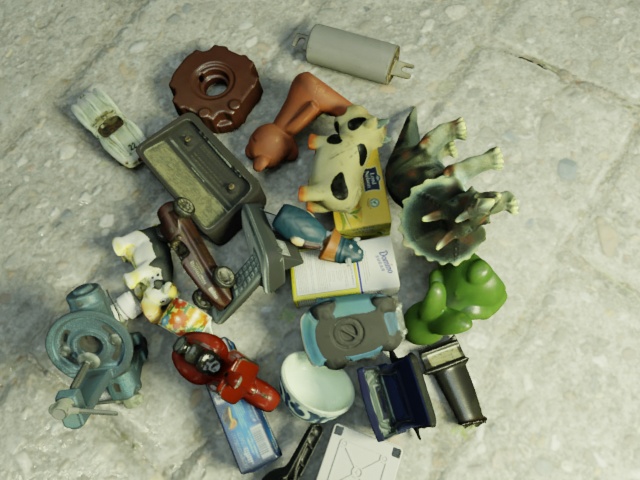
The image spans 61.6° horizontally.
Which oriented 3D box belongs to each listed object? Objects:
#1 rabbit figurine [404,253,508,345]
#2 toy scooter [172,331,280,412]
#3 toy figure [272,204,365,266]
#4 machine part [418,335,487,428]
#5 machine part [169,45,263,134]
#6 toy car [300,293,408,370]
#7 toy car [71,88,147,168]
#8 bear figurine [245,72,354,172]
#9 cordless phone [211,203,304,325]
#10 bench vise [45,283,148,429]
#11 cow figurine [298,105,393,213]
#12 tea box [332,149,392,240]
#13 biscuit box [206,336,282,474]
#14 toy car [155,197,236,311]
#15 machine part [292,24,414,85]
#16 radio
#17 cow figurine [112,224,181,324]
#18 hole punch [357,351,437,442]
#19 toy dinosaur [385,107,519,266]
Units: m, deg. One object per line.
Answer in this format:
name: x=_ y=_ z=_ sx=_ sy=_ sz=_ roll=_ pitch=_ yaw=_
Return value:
rabbit figurine: x=0.201 y=0.106 z=0.832 sx=0.170 sy=0.159 sz=0.121 roll=-44 pitch=83 yaw=5
toy scooter: x=-0.141 y=0.182 z=0.757 sx=0.184 sy=0.135 sz=0.075 roll=28 pitch=75 yaw=13
toy figure: x=-0.001 y=-0.004 z=0.864 sx=0.154 sy=0.058 sz=0.064 roll=30 pitch=80 yaw=-9
machine part: x=0.211 y=0.223 z=0.835 sx=0.084 sy=0.039 sz=0.139 roll=-20 pitch=68 yaw=-12
machine part: x=-0.203 y=-0.295 z=1.043 sx=0.179 sy=0.056 sz=0.179 roll=-2 pitch=69 yaw=4
toy car: x=0.049 y=0.127 z=0.843 sx=0.162 sy=0.103 sz=0.109 roll=-16 pitch=103 yaw=-1
toy car: x=-0.401 y=-0.217 z=1.028 sx=0.073 sy=0.056 sz=0.202 roll=-42 pitch=73 yaw=-10
bear figurine: x=-0.041 y=-0.198 z=0.977 sx=0.132 sy=0.120 sz=0.195 roll=27 pitch=102 yaw=-29
cordless phone: x=-0.128 y=0.044 z=0.903 sx=0.184 sy=0.088 sz=0.147 roll=-45 pitch=47 yaw=21
bench vise: x=-0.325 y=0.190 z=0.777 sx=0.129 sy=0.241 sz=0.223 roll=-2 pitch=112 yaw=-4
cow figurine: x=0.045 y=-0.137 z=0.880 sx=0.127 sy=0.085 sz=0.195 roll=6 pitch=68 yaw=15
tea box: x=0.064 y=-0.088 z=0.941 sx=0.098 sy=0.068 sz=0.169 roll=-11 pitch=69 yaw=2
biscuit box: x=-0.128 y=0.255 z=0.835 sx=0.059 sy=0.062 sz=0.203 roll=-25 pitch=71 yaw=-6
toy car: x=-0.210 y=0.025 z=0.880 sx=0.089 sy=0.053 sz=0.202 roll=-40 pitch=74 yaw=35
machine part: x=0.063 y=-0.357 z=1.034 sx=0.243 sy=0.079 sz=0.079 roll=20 pitch=73 yaw=12
radio: x=-0.210 y=-0.113 z=0.967 sx=0.131 sy=0.073 sz=0.230 roll=-40 pitch=73 yaw=-9
cow figurine: x=-0.282 y=0.056 z=0.918 sx=0.098 sy=0.068 sz=0.167 roll=-25 pitch=71 yaw=-11
hole punch: x=0.104 y=0.234 z=0.795 sx=0.092 sy=0.115 sz=0.142 roll=-16 pitch=72 yaw=-9
toy dinosaur: x=0.175 y=-0.099 z=0.869 sx=0.192 sy=0.131 sz=0.405 roll=-23 pitch=35 yaw=-6
